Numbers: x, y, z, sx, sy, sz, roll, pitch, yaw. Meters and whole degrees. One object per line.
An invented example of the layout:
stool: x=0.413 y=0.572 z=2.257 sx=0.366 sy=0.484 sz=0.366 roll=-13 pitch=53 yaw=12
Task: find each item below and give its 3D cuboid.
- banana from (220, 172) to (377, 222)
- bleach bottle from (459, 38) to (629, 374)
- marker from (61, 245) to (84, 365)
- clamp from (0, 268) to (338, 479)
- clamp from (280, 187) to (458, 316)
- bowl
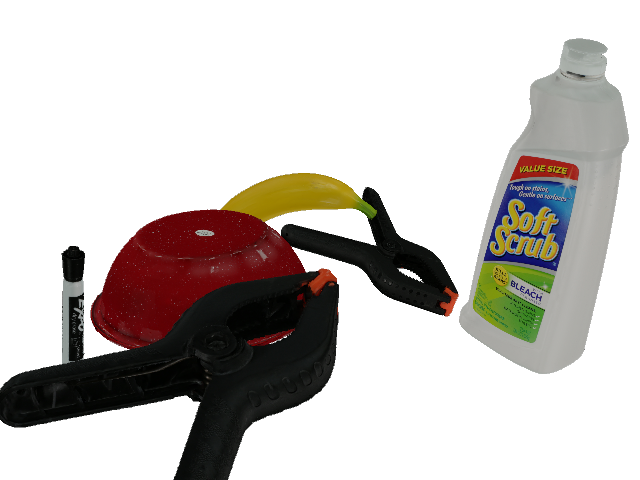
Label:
banana: x=-0.046 y=-0.028 z=1.060 sx=0.198 sy=0.069 sz=0.037 roll=-13 pitch=21 yaw=27
bleach bottle: x=0.167 y=-0.028 z=0.789 sx=0.067 sy=0.251 sz=0.103 roll=-22 pitch=39 yaw=-35
marker: x=-0.209 y=0.060 z=0.903 sx=0.020 sy=0.121 sz=0.020 roll=6 pitch=27 yaw=-3
clamp: x=-0.044 y=0.067 z=0.480 sx=0.171 sy=0.039 sz=0.120 roll=-27 pitch=50 yaw=-31
clamp: x=0.066 y=0.019 z=1.237 sx=0.164 sy=0.036 sz=0.210 roll=-20 pitch=50 yaw=-38
bowl: x=-0.080 y=0.020 z=0.740 sx=0.162 sy=0.055 sz=0.162 roll=-2 pitch=22 yaw=0
